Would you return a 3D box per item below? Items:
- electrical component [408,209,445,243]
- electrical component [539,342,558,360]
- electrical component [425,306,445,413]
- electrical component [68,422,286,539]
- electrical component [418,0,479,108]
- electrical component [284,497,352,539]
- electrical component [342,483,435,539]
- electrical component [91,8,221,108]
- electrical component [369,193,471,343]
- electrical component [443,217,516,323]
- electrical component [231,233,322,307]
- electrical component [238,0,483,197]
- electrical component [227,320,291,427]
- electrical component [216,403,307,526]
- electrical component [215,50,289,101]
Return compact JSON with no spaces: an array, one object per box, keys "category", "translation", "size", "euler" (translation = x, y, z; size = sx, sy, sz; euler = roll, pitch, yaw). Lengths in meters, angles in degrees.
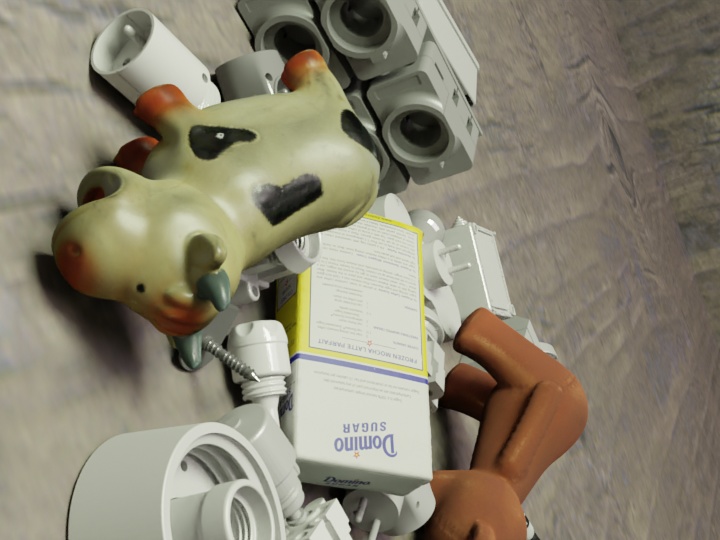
[{"category":"electrical component","translation":[0.046,-0.023,0.894],"size":[0.040,0.040,0.046],"euler":[63,31,-20]},{"category":"electrical component","translation":[0.165,0.105,1.045],"size":[0.078,0.058,0.057],"euler":[34,47,-55]},{"category":"electrical component","translation":[0.031,0.061,0.781],"size":[0.078,0.058,0.057],"euler":[51,34,-40]},{"category":"electrical component","translation":[-0.075,0.122,0.497],"size":[0.108,0.060,0.108],"euler":[45,36,-46]},{"category":"electrical component","translation":[0.026,-0.169,0.863],"size":[0.108,0.109,0.056],"euler":[51,34,-41]},{"category":"electrical component","translation":[-0.022,0.168,0.604],"size":[0.055,0.048,0.066],"euler":[61,24,-7]},{"category":"electrical component","translation":[0.011,0.142,0.695],"size":[0.077,0.043,0.079],"euler":[62,25,-23]},{"category":"electrical component","translation":[-0.108,-0.105,0.606],"size":[0.081,0.043,0.043],"euler":[43,37,-49]},{"category":"electrical component","translation":[0.049,-0.001,0.841],"size":[0.138,0.074,0.052],"euler":[59,27,-29]},{"category":"electrical component","translation":[0.088,0.002,0.941],"size":[0.062,0.061,0.096],"euler":[14,62,-63]},{"category":"electrical component","translation":[-0.056,-0.017,0.642],"size":[0.048,0.055,0.066],"euler":[22,54,-61]},{"category":"electrical component","translation":[0.003,-0.145,0.797],"size":[0.186,0.105,0.060],"euler":[59,29,-29]},{"category":"electrical component","translation":[-0.056,0.061,0.616],"size":[0.035,0.035,0.061],"euler":[15,63,-63]},{"category":"electrical component","translation":[-0.052,0.108,0.583],"size":[0.078,0.040,0.040],"euler":[60,26,-26]},{"category":"electrical component","translation":[-0.055,-0.103,0.718],"size":[0.079,0.044,0.077],"euler":[-22,94,-66]}]
